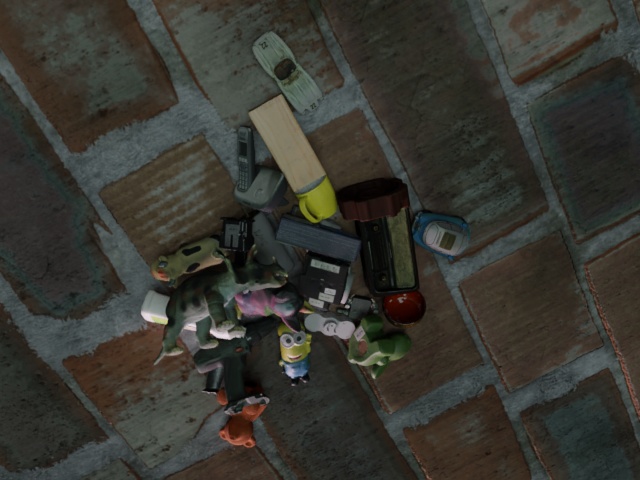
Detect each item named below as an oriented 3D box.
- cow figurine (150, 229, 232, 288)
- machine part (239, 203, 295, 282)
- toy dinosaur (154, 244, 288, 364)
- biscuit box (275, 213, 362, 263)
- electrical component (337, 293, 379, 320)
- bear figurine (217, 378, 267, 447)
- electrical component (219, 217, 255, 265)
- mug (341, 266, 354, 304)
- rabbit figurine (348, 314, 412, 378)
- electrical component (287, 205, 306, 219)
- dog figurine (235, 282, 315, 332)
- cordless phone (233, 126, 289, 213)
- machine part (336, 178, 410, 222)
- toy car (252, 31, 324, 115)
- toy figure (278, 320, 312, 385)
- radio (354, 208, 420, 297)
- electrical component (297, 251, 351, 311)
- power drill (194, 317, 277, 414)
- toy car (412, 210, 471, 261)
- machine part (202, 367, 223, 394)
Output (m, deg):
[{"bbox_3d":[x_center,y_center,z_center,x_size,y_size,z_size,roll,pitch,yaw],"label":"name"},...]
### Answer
[{"bbox_3d":[-0.312,0.048,1.293,0.195,0.127,0.085,-20,105,-2],"label":"cow figurine"},{"bbox_3d":[-0.134,0.012,1.325,0.079,0.079,0.243,-28,108,3],"label":"machine part"},{"bbox_3d":[-0.269,0.142,1.216,0.405,0.131,0.192,-24,66,26],"label":"toy dinosaur"},{"bbox_3d":[-0.003,-0.004,1.285,0.203,0.059,0.062,17,102,-3],"label":"biscuit box"},{"bbox_3d":[0.103,0.175,1.418,0.102,0.045,0.078,18,103,-11],"label":"electrical component"},{"bbox_3d":[-0.218,0.475,1.436,0.120,0.132,0.195,19,100,10],"label":"bear figurine"},{"bbox_3d":[-0.195,0.007,1.252,0.075,0.047,0.119,9,95,25],"label":"electrical component"},{"bbox_3d":[0.028,0.099,1.370,0.107,0.081,0.109,15,109,-2],"label":"mug"},{"bbox_3d":[0.168,0.292,1.421,0.170,0.121,0.159,10,121,-36],"label":"rabbit figurine"},{"bbox_3d":[-0.061,-0.039,1.348,0.063,0.021,0.094,21,103,-12],"label":"electrical component"},{"bbox_3d":[-0.125,0.153,1.296,0.219,0.108,0.191,30,134,14],"label":"dog figurine"},{"bbox_3d":[-0.139,-0.166,1.234,0.089,0.147,0.184,-18,117,-36],"label":"cordless phone"},{"bbox_3d":[0.125,-0.096,1.276,0.179,0.179,0.056,-13,111,-2],"label":"machine part"},{"bbox_3d":[-0.073,-0.378,1.225,0.073,0.056,0.201,-38,106,6],"label":"toy car"},{"bbox_3d":[-0.070,0.293,1.418,0.082,0.089,0.179,-24,121,-28],"label":"toy figure"},{"bbox_3d":[0.167,0.024,1.355,0.131,0.073,0.229,-11,101,-3],"label":"radio"},{"bbox_3d":[0.007,0.103,1.309,0.115,0.058,0.134,17,105,9],"label":"electrical component"},{"bbox_3d":[-0.193,0.317,1.356,0.232,0.086,0.207,-19,66,-7],"label":"power drill"},{"bbox_3d":[0.313,-0.011,1.355,0.162,0.103,0.109,19,103,-13],"label":"toy car"},{"bbox_3d":[-0.268,0.343,1.430,0.084,0.039,0.138,20,93,-16],"label":"machine part"}]
